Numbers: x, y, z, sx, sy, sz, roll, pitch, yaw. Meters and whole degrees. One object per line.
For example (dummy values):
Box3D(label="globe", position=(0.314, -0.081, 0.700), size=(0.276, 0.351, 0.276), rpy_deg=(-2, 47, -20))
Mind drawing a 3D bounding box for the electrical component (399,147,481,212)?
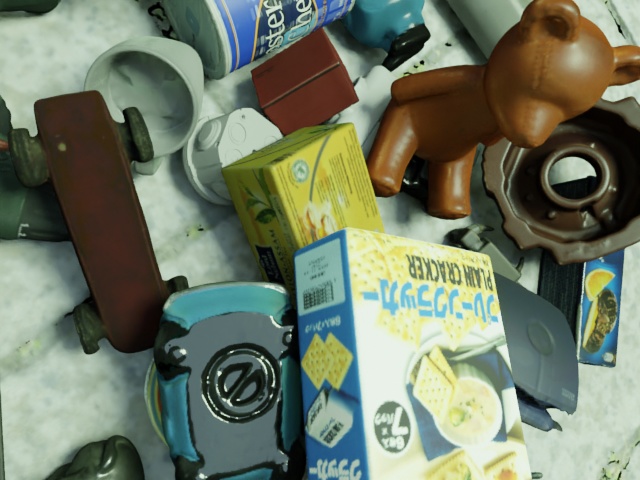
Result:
Box3D(label="electrical component", position=(0.121, -0.091, 0.551), size=(0.075, 0.048, 0.119), rpy_deg=(29, 78, -16))

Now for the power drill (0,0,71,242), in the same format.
Box3D(label="power drill", position=(-0.243, -0.105, 0.408), size=(0.232, 0.086, 0.207), rpy_deg=(6, 90, -28))

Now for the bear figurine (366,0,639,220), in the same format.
Box3D(label="bear figurine", position=(0.134, -0.091, 0.421), size=(0.120, 0.196, 0.132), rpy_deg=(17, 83, -29))

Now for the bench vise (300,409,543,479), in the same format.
Box3D(label="bench vise", position=(0.079, 0.197, 0.475), size=(0.240, 0.129, 0.223), rpy_deg=(14, 70, -39))

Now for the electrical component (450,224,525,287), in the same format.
Box3D(label="electrical component", position=(0.172, 0.032, 0.561), size=(0.102, 0.045, 0.078), rpy_deg=(39, 102, -10))

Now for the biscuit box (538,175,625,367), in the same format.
Box3D(label="biscuit box", position=(0.288, 0.033, 0.591), size=(0.059, 0.063, 0.202), rpy_deg=(12, 81, -20))

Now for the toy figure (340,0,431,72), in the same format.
Box3D(label="toy figure", position=(0.048, -0.258, 0.524), size=(0.089, 0.082, 0.180), rpy_deg=(-30, 88, -38))

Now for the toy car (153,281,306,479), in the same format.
Box3D(label="toy car", position=(-0.065, 0.112, 0.408), size=(0.109, 0.103, 0.161), rpy_deg=(-6, 87, -14))

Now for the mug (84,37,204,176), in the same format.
Box3D(label="mug", position=(-0.129, -0.113, 0.435), size=(0.081, 0.107, 0.109), rpy_deg=(5, 123, -2))

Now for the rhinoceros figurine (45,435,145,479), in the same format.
Box3D(label="rhinoceros figurine", position=(-0.147, 0.246, 0.412), size=(0.112, 0.073, 0.190), rpy_deg=(-24, 92, -31))

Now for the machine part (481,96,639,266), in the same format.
Box3D(label="machine part", position=(0.254, -0.061, 0.541), size=(0.180, 0.056, 0.179), rpy_deg=(-2, 85, 19))

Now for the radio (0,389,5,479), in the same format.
Box3D(label="radio", position=(-0.255, 0.168, 0.343), size=(0.073, 0.131, 0.229), rpy_deg=(-5, 86, -19))

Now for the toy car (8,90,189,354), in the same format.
Box3D(label="toy car", position=(-0.153, -0.006, 0.393), size=(0.089, 0.053, 0.201), rpy_deg=(-17, 117, -17))

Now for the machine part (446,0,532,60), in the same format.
Box3D(label="machine part", position=(0.204, -0.232, 0.579), size=(0.079, 0.079, 0.243), rpy_deg=(-43, 100, -18))

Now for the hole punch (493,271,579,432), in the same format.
Box3D(label="hole punch", position=(0.181, 0.102, 0.502), size=(0.142, 0.116, 0.092), rpy_deg=(30, 111, -18))

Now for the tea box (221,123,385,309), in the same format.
Box3D(label="tea box", position=(-0.001, -0.001, 0.450), size=(0.098, 0.068, 0.169), rpy_deg=(-34, 115, -38))
